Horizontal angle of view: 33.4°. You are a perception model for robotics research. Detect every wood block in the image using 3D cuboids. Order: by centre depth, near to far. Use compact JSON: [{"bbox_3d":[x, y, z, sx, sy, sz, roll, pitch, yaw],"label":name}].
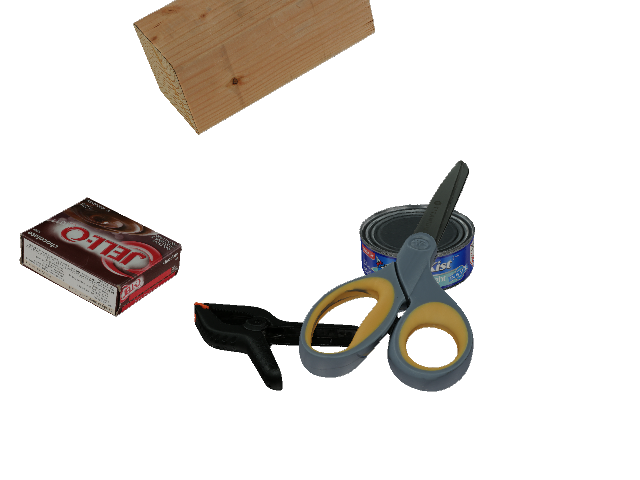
[{"bbox_3d":[-0.061,-0.205,1.031,0.206,0.091,0.090,-32,51,-12],"label":"wood block"}]

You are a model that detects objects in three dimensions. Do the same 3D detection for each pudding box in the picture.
[{"bbox_3d":[-0.195,0.013,0.947,0.114,0.039,0.089,24,33,20],"label":"pudding box"}]

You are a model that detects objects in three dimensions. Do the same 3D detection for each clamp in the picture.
[{"bbox_3d":[-0.075,0.115,1.244,0.210,0.036,0.164,13,22,29],"label":"clamp"}]

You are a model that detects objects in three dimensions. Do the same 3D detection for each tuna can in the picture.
[{"bbox_3d":[0.073,0.006,0.801,0.086,0.034,0.086,-3,27,1],"label":"tuna can"}]

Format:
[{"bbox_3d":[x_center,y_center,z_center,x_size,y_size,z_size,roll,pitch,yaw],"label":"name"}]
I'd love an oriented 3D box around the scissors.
[{"bbox_3d":[0.067,0.017,0.585,0.096,0.016,0.201,24,44,28],"label":"scissors"}]
